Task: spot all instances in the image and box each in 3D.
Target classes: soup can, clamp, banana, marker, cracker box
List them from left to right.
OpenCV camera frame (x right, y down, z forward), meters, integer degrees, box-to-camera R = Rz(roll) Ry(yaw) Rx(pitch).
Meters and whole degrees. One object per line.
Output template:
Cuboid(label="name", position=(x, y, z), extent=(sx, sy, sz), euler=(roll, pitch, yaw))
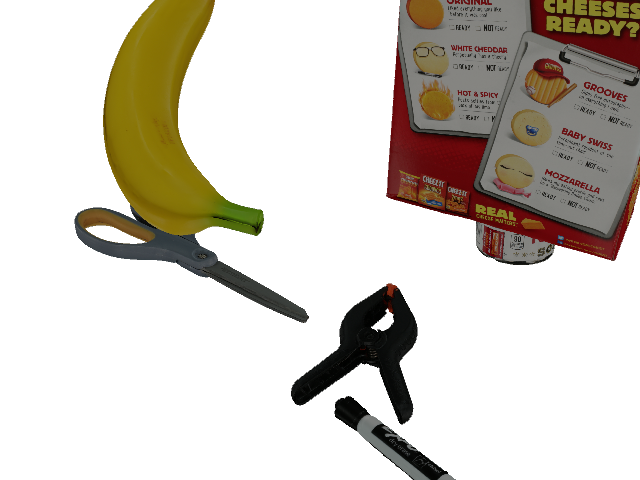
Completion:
Cuboid(label="banana", position=(-0.077, -0.069, 0.548), extent=(0.069, 0.198, 0.037), euler=(-4, -40, -12))
Cuboid(label="clamp", position=(0.059, 0.113, 1.062), extent=(0.120, 0.039, 0.171), euler=(18, 50, 20))
Cuboid(label="marker", position=(0.052, 0.146, 0.749), extent=(0.020, 0.020, 0.121), euler=(0, 26, -45))
Cuboid(label="soup can", position=(0.165, -0.039, 0.884), extent=(0.068, 0.102, 0.068), euler=(0, 27, 0))
Cuboid(label="cracker box", position=(0.134, -0.106, 0.676), extent=(0.164, 0.214, 0.072), euler=(17, 43, 18))

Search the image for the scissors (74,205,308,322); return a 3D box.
Cuboid(label="scissors", position=(-0.080, 0.004, 0.761), extent=(0.202, 0.016, 0.096), euler=(16, 34, 20))
